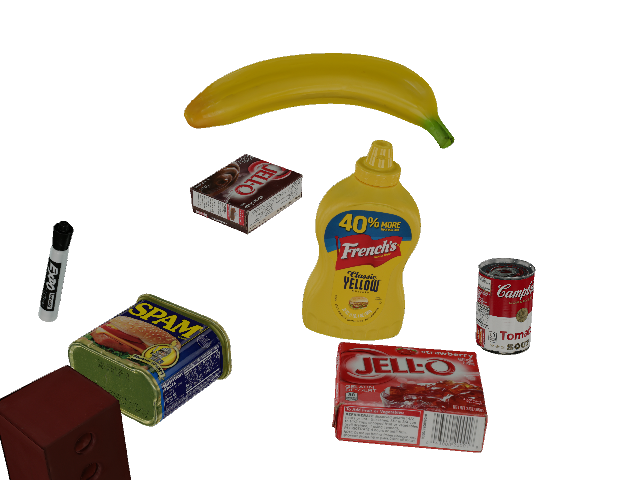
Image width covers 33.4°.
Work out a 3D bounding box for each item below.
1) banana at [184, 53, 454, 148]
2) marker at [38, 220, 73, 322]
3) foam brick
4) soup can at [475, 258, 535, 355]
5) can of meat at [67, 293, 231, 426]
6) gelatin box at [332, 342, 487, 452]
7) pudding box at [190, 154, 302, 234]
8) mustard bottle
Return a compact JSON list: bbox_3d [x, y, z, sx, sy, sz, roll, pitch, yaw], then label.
[{"bbox_3d":[0.001,-0.108,0.784,0.197,0.069,0.037,3,-38,-4],"label":"banana"},{"bbox_3d":[-0.259,0.030,1.044,0.020,0.121,0.020,13,36,-10],"label":"marker"},{"bbox_3d":[-0.145,0.121,0.606,0.051,0.078,0.052,25,40,37],"label":"foam brick"},{"bbox_3d":[0.225,0.080,1.305,0.068,0.102,0.068,0,19,0],"label":"soup can"},{"bbox_3d":[-0.136,0.094,0.848,0.102,0.057,0.083,19,34,31],"label":"can of meat"},{"bbox_3d":[0.053,0.093,0.647,0.089,0.030,0.073,5,24,0],"label":"gelatin box"},{"bbox_3d":[-0.089,-0.058,1.303,0.090,0.039,0.113,21,40,29],"label":"pudding box"},{"bbox_3d":[0.042,-0.001,0.982,0.096,0.192,0.058,7,27,-4],"label":"mustard bottle"}]
